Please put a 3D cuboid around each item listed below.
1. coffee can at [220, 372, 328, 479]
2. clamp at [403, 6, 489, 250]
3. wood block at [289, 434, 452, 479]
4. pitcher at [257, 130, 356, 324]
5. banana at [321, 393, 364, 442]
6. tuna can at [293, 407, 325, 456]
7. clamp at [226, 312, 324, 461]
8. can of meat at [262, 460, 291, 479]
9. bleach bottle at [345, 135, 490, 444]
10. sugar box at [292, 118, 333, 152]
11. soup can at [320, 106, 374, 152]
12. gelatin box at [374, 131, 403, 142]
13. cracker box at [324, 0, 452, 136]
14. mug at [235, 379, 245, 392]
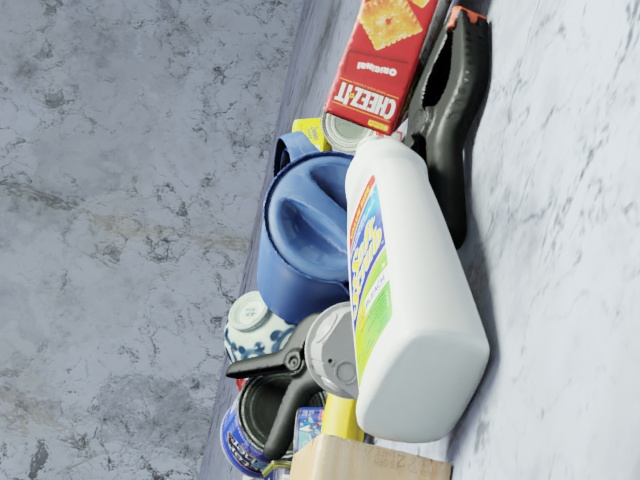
[{"bbox_3d":[-0.052,0.205,1.192,0.140,0.102,0.103,120,163,-65],"label":"coffee can"},{"bbox_3d":[0.095,-0.083,0.841,0.165,0.036,0.210,18,90,70],"label":"clamp"},{"bbox_3d":[0.014,0.237,0.666,0.091,0.090,0.206,123,160,-66],"label":"wood block"},{"bbox_3d":[-0.007,0.001,1.122,0.243,0.145,0.149,115,177,-71],"label":"pitcher"},{"bbox_3d":[0.032,0.150,0.911,0.070,0.037,0.197,-18,52,37],"label":"banana"},{"bbox_3d":[-0.005,0.201,1.009,0.086,0.034,0.086,1,-90,-85],"label":"tuna can"},{"bbox_3d":[-0.017,0.138,1.069,0.172,0.039,0.120,-38,60,24],"label":"clamp"},{"bbox_3d":[-0.033,0.278,1.094,0.102,0.057,0.084,120,161,-66],"label":"can of meat"},{"bbox_3d":[0.052,0.014,0.747,0.251,0.068,0.103,-99,25,-51],"label":"bleach bottle"},{"bbox_3d":[0.000,-0.048,1.271,0.093,0.048,0.176,-84,-15,-45],"label":"sugar box"},{"bbox_3d":[0.039,-0.139,1.209,0.102,0.068,0.068,-59,-15,-75],"label":"soup can"},{"bbox_3d":[0.061,-0.068,1.139,0.089,0.030,0.073,120,161,-67],"label":"gelatin box"},{"bbox_3d":[0.077,-0.211,0.945,0.164,0.072,0.214,-49,-21,-74],"label":"cracker box"},{"bbox_3d":[-0.041,0.152,1.328,0.117,0.093,0.082,-23,-37,-52],"label":"mug"}]
